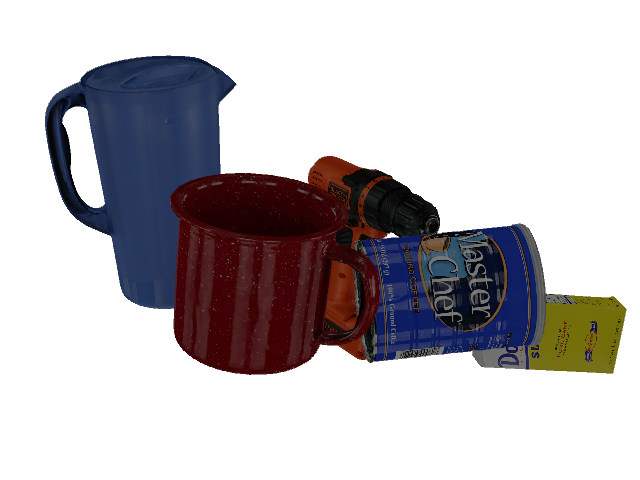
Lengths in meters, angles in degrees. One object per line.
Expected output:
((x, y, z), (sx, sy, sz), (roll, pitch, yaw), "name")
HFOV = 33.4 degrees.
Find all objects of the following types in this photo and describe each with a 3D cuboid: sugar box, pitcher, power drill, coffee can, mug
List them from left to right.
((-0.171, -0.057, 1.076), (0.149, 0.243, 0.144), (10, 27, 26), "pitcher")
((-0.024, 0.021, 0.564), (0.117, 0.081, 0.093), (14, 24, 16), "mug")
((0.049, 0.021, 1.079), (0.057, 0.188, 0.185), (-8, 24, -32), "power drill")
((0.104, 0.043, 0.883), (0.140, 0.103, 0.103), (-6, 0, -4), "coffee can")
((0.285, 0.115, 1.334), (0.176, 0.093, 0.048), (2, 18, -10), "sugar box")
